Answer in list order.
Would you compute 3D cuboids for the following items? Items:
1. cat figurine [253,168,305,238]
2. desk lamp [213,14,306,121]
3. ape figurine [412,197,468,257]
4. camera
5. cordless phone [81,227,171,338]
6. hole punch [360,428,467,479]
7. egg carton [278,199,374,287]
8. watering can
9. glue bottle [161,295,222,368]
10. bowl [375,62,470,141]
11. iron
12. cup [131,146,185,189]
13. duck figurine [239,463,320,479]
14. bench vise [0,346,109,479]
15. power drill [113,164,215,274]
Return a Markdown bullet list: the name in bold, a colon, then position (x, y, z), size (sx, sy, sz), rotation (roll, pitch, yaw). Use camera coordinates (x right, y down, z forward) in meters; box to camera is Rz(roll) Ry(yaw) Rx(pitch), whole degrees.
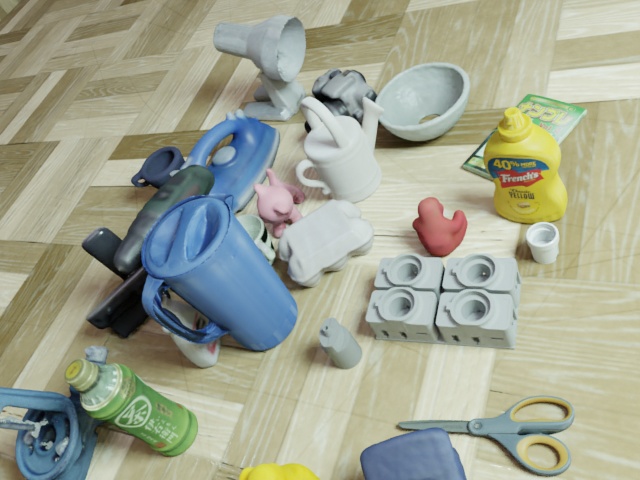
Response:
- **cat figurine**: position (-0.074, -0.068, 0.972), size (0.067, 0.118, 0.127), rotation (-20, 47, 13)
- **desk lamp**: position (-0.108, -0.347, 1.152), size (0.202, 0.214, 0.118), rotation (7, 58, 33)
- **ape figurine**: position (0.167, -0.026, 0.825), size (0.077, 0.092, 0.076), rotation (7, 58, 32)
- **camera**: position (0.025, -0.253, 1.082), size (0.137, 0.101, 0.142), rotation (-43, 46, -9)
- **cordless phone**: position (-0.358, 0.066, 0.968), size (0.148, 0.186, 0.093), rotation (-47, 47, -13)
- **hole punch**: position (0.108, 0.267, 0.617), size (0.108, 0.091, 0.101), rotation (-21, 47, 12)
- **egg carton**: position (0.008, 0.003, 0.903), size (0.150, 0.070, 0.107), rotation (-33, 45, 0)
- **watering can**: position (0.029, -0.163, 0.940), size (0.100, 0.195, 0.173), rotation (18, 64, 38)
- **glue bottle**: position (-0.205, 0.120, 0.849), size (0.037, 0.174, 0.078), rotation (-16, 48, 16)
- **bowl**: position (0.183, -0.227, 0.993), size (0.167, 0.075, 0.167), rotation (-15, 48, 18)
- **iron**: position (-0.177, -0.163, 1.089), size (0.118, 0.142, 0.258), rotation (14, 62, 36)
- **cup**: position (-0.310, -0.121, 1.159), size (0.117, 0.095, 0.091), rotation (-27, 46, 6)
- **duck figurine**: position (-0.049, 0.297, 0.681), size (0.104, 0.086, 0.077), rotation (4, 56, 31)
- **bench vise**: position (-0.391, 0.240, 0.820), size (0.121, 0.220, 0.207), rotation (-13, 49, 19)
- **power drill**: position (-0.213, 0.003, 0.925), size (0.075, 0.209, 0.230), rotation (-1, 54, 28)
